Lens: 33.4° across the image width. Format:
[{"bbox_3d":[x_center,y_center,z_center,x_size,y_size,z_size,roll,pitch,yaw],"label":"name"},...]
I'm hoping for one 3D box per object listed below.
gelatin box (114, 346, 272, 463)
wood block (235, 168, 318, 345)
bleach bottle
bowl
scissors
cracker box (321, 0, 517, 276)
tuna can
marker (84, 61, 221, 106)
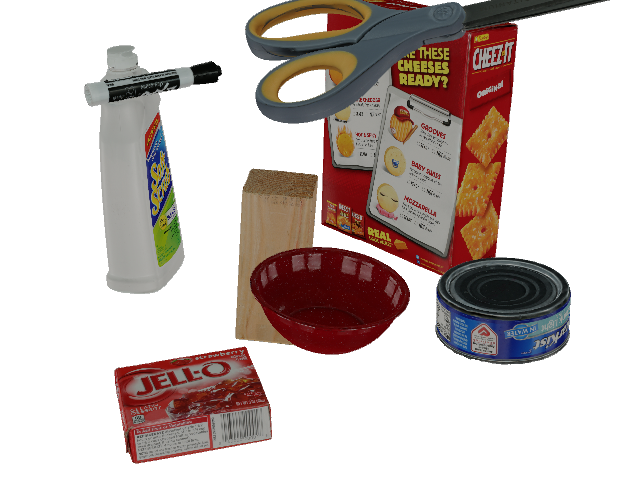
[{"bbox_3d":[-0.081,0.101,0.671,0.089,0.030,0.073,-8,25,-13],"label":"gelatin box"},{"bbox_3d":[-0.058,0.021,1.386,0.090,0.206,0.090,6,24,2],"label":"wood block"},{"bbox_3d":[-0.197,-0.077,1.122,0.068,0.251,0.102,4,26,15],"label":"bleach bottle"},{"bbox_3d":[0.008,0.068,1.082,0.162,0.055,0.162,4,28,-2],"label":"bowl"},{"bbox_3d":[0.051,-0.096,0.531,0.202,0.096,0.016,3,-37,21],"label":"scissors"},{"bbox_3d":[0.082,-0.094,0.934,0.071,0.214,0.164,-19,30,-40],"label":"cracker box"},{"bbox_3d":[0.117,0.043,0.683,0.086,0.034,0.086,-3,25,1],"label":"tuna can"},{"bbox_3d":[-0.140,-0.134,0.908,0.120,0.020,0.020,-16,7,-26],"label":"marker"}]
